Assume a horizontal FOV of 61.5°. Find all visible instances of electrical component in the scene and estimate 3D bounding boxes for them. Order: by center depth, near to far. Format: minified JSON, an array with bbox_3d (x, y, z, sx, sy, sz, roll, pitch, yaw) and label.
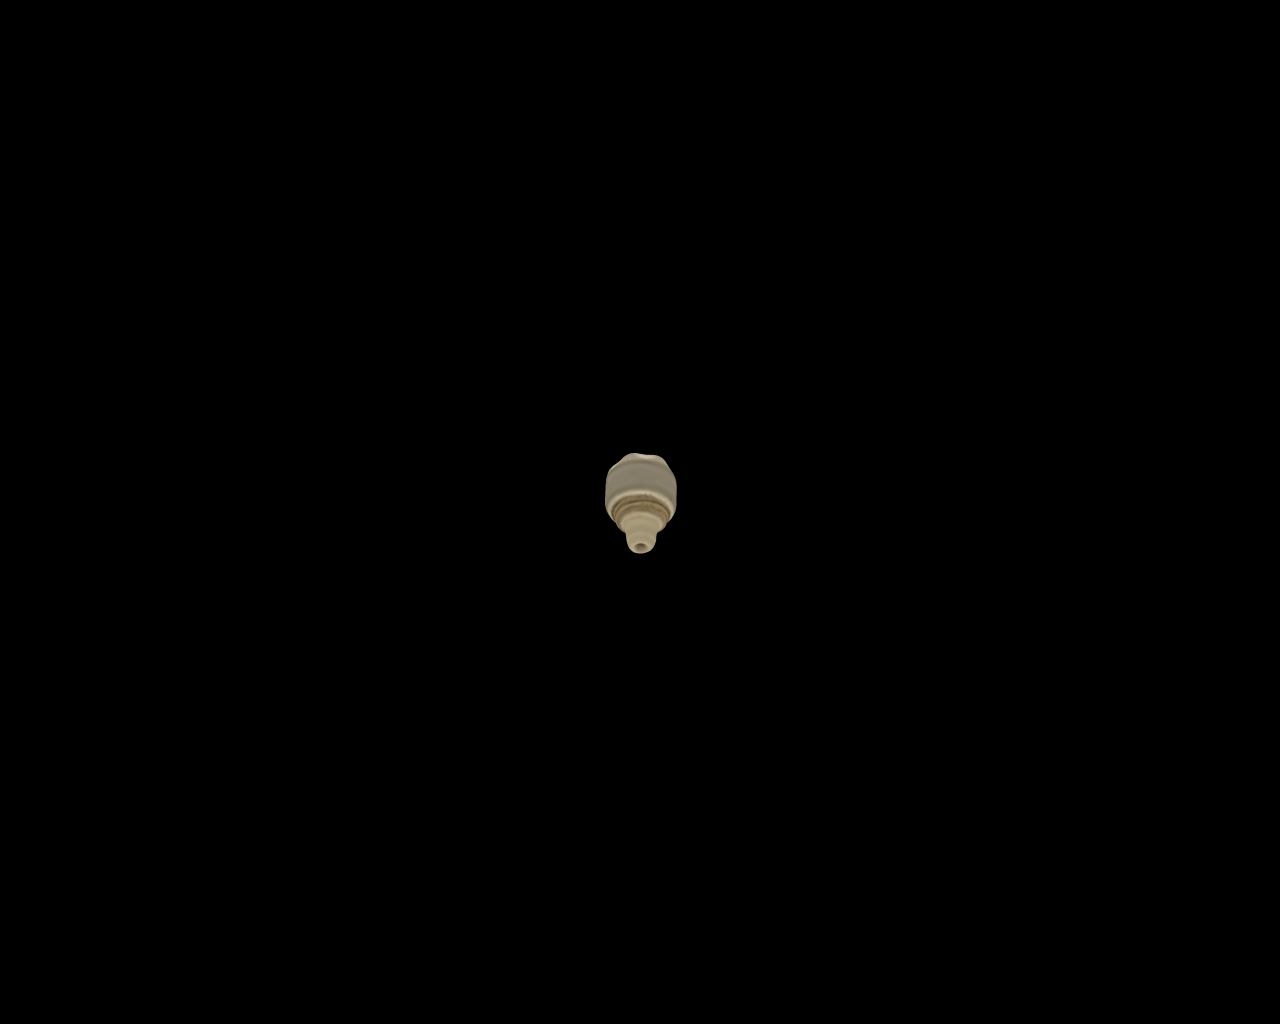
[{"bbox_3d":[0.001,-0.003,0.650,0.043,0.062,0.043,0,-38,0],"label":"electrical component"}]
